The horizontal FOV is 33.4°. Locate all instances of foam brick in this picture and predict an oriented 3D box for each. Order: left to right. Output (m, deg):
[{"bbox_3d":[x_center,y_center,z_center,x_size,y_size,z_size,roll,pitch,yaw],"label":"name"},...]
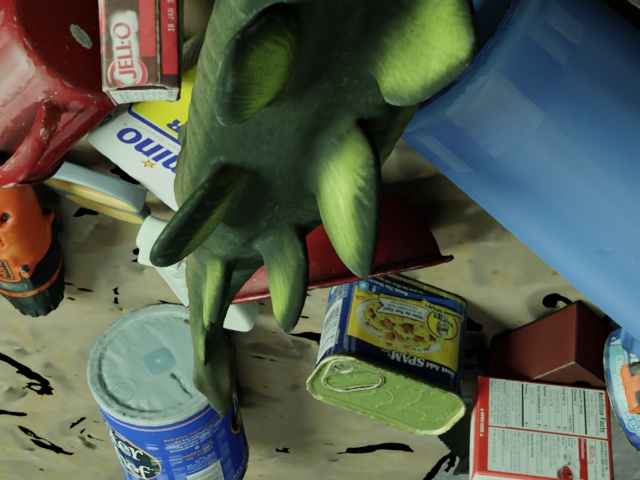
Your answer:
[{"bbox_3d":[0.161,0.087,0.733,0.053,0.051,0.078,36,134,-26],"label":"foam brick"}]

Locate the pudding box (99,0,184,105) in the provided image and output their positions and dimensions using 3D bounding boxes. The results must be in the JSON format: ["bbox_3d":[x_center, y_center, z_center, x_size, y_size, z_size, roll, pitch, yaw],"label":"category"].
[{"bbox_3d":[-0.083,-0.110,0.499,0.039,0.090,0.113,0,-176,-6],"label":"pudding box"}]

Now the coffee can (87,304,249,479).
[{"bbox_3d":[-0.111,0.131,0.809,0.103,0.102,0.140,5,139,8],"label":"coffee can"}]

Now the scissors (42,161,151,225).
[{"bbox_3d":[-0.192,-0.046,0.687,0.202,0.016,0.096,16,169,22],"label":"scissors"}]

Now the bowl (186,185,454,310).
[{"bbox_3d":[-0.004,0.001,0.635,0.162,0.055,0.162,-10,179,0],"label":"bowl"}]

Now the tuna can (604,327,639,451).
[{"bbox_3d":[0.220,0.096,0.703,0.034,0.086,0.086,-19,131,33],"label":"tuna can"}]

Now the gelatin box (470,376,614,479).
[{"bbox_3d":[0.142,0.130,0.688,0.089,0.073,0.030,6,141,3],"label":"gelatin box"}]

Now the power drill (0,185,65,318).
[{"bbox_3d":[-0.264,-0.011,0.707,0.187,0.057,0.184,13,154,1],"label":"power drill"}]

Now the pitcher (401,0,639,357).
[{"bbox_3d":[0.162,-0.039,0.537,0.242,0.149,0.145,35,177,-20],"label":"pitcher"}]

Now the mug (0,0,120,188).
[{"bbox_3d":[-0.155,-0.080,0.572,0.093,0.117,0.082,33,130,-32],"label":"mug"}]

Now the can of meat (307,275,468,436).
[{"bbox_3d":[0.049,0.072,0.718,0.102,0.084,0.058,20,139,-10],"label":"can of meat"}]

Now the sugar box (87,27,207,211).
[{"bbox_3d":[-0.040,-0.076,0.599,0.177,0.048,0.093,-28,126,35],"label":"sugar box"}]

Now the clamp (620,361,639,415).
[{"bbox_3d":[0.285,0.081,0.642,0.210,0.036,0.164,-9,156,4],"label":"clamp"}]
